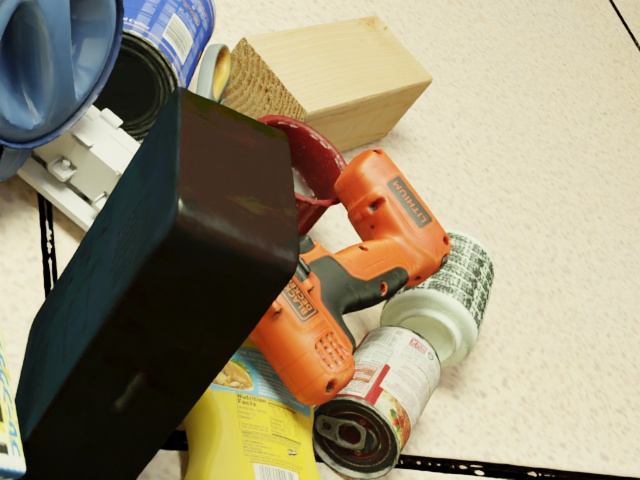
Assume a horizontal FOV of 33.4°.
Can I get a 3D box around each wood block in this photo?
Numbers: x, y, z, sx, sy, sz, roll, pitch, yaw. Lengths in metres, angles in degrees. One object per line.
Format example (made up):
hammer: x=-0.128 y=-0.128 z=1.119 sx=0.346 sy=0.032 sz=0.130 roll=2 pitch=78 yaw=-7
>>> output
wood block: x=-0.001 y=-0.134 z=0.971 sx=0.091 sy=0.090 sz=0.205 roll=50 pitch=37 yaw=13

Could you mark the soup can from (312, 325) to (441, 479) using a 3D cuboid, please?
soup can: x=0.041 y=0.114 z=0.769 sx=0.068 sy=0.069 sz=0.102 roll=41 pitch=36 yaw=0

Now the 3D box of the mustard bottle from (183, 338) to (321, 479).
mustard bottle: x=-0.047 y=0.115 z=0.698 sx=0.096 sy=0.058 sz=0.191 roll=20 pitch=41 yaw=-29

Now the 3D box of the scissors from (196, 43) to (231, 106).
scissors: x=-0.092 y=-0.075 z=0.821 sx=0.016 sy=0.096 sz=0.201 roll=3 pitch=44 yaw=8

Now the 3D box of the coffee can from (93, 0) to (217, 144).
coffee can: x=-0.145 y=-0.154 z=0.848 sx=0.102 sy=0.103 sz=0.140 roll=30 pitch=35 yaw=-14

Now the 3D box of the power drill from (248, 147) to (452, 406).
power drill: x=-0.005 y=0.001 z=0.738 sx=0.187 sy=0.057 sz=0.184 roll=-32 pitch=86 yaw=-44

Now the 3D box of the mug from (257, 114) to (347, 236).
mug: x=-0.035 y=-0.030 z=0.839 sx=0.093 sy=0.082 sz=0.117 roll=25 pitch=39 yaw=-20

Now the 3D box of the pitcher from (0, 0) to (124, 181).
pitcher: x=-0.263 y=-0.154 z=0.697 sx=0.243 sy=0.145 sz=0.149 roll=26 pitch=65 yaw=20
